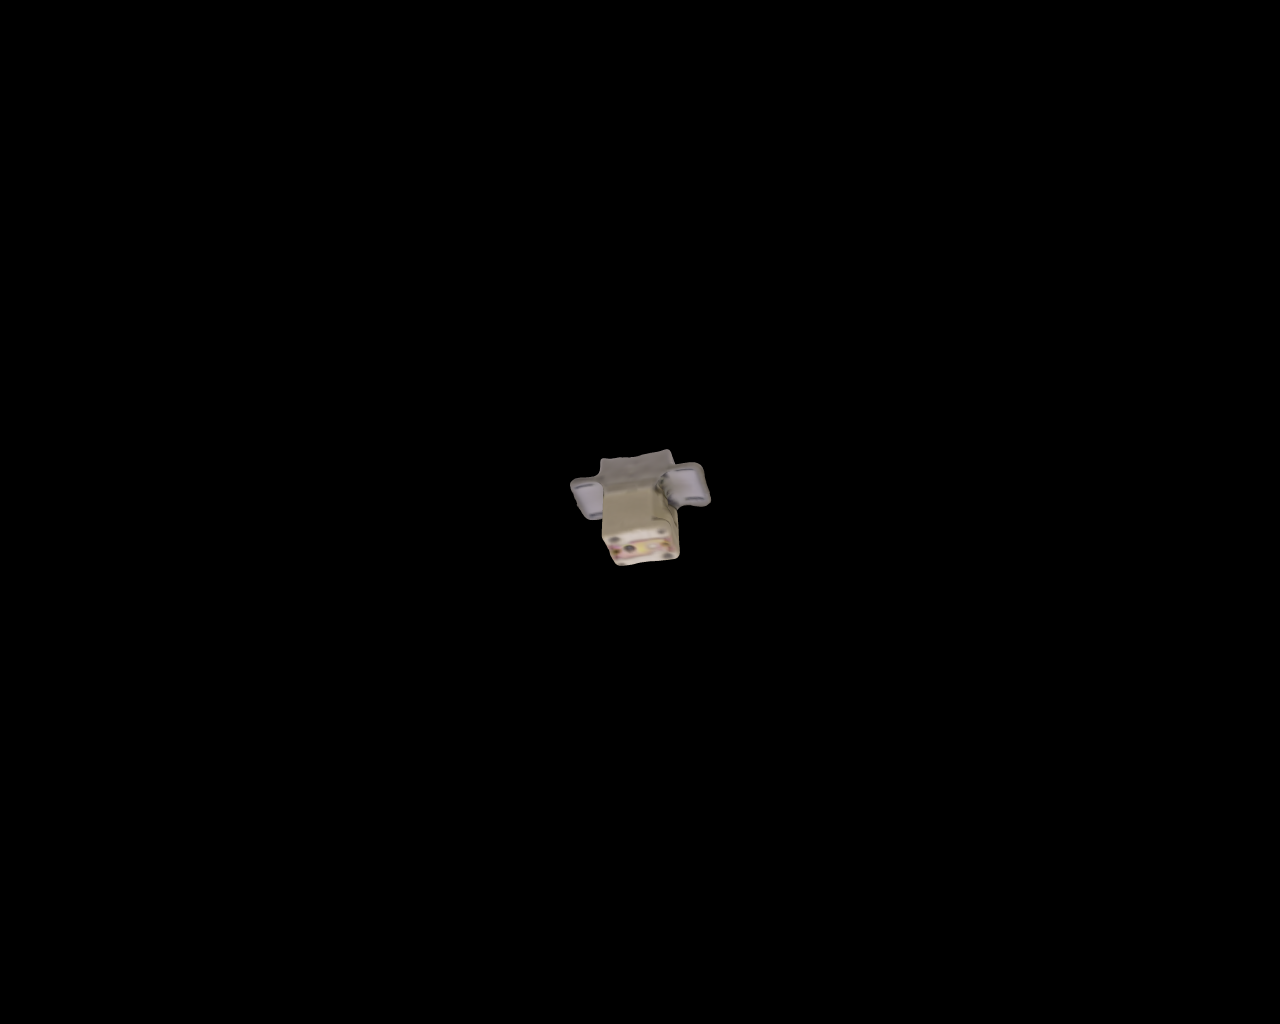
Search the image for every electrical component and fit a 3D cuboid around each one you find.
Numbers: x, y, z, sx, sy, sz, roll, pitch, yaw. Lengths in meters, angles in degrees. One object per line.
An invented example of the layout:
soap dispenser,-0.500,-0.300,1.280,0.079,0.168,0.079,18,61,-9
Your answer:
electrical component,0.001,-0.003,0.650,0.081,0.064,0.042,-8,-36,11
